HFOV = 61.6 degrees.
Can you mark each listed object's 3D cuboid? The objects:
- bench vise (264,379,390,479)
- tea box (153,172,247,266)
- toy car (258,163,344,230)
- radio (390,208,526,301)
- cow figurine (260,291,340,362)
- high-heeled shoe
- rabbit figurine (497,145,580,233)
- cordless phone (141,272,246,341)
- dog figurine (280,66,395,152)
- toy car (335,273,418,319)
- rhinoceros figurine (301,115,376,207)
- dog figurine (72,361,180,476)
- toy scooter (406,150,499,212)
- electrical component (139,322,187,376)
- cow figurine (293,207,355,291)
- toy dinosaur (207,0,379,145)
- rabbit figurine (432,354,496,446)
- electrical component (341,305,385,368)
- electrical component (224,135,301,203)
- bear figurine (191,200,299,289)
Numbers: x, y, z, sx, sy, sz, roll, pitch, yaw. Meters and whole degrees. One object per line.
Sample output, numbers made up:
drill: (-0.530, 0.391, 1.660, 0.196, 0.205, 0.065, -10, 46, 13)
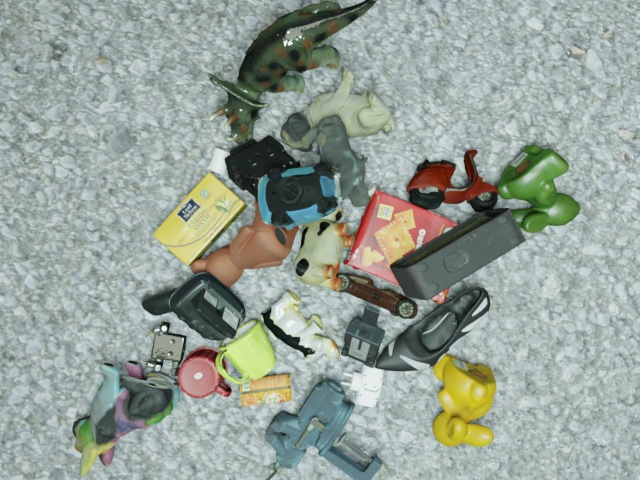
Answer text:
bench vise: (0.018, 0.402, 1.049, 0.241, 0.129, 0.223, 34, 86, 6)
tea box: (-0.238, -0.040, 1.080, 0.098, 0.068, 0.169, 40, 88, -1)
toy car: (-0.027, -0.080, 0.988, 0.162, 0.103, 0.109, -11, 81, 17)
radio: (0.253, 0.024, 0.996, 0.230, 0.131, 0.073, -31, 93, -5)
cow figurine: (-0.040, 0.190, 1.079, 0.098, 0.068, 0.167, -41, 87, 3)
high-heeled shoe: (0.222, 0.176, 1.049, 0.249, 0.145, 0.086, -25, 58, -13)
rabbit figurine: (0.454, -0.084, 1.089, 0.170, 0.121, 0.159, 41, 91, -15)
cordless phone: (-0.256, 0.145, 1.063, 0.184, 0.089, 0.146, -16, 132, 30)
dog figurine: (0.034, -0.228, 1.091, 0.172, 0.121, 0.190, 44, 99, 8)
toy car: (0.102, 0.106, 1.078, 0.202, 0.089, 0.053, 23, 87, 0)
rhinoceros figurine: (0.040, -0.146, 1.043, 0.112, 0.073, 0.190, -38, 114, -32)
dog figurine: (-0.384, 0.354, 1.037, 0.192, 0.108, 0.219, 20, 92, 18)
toy scooter: (0.271, -0.127, 1.099, 0.184, 0.075, 0.135, 5, 71, 7)
electrical component: (-0.313, 0.218, 1.079, 0.078, 0.045, 0.102, 16, 88, 0)
cow figurine: (-0.002, -0.003, 1.050, 0.127, 0.085, 0.195, 5, 62, 22)
toy dinosaur: (-0.070, -0.339, 0.989, 0.405, 0.192, 0.131, -36, 87, 41)
rabbit figurine: (0.283, 0.338, 1.060, 0.122, 0.162, 0.173, 20, 105, -14)
electrical component: (0.089, 0.189, 1.059, 0.075, 0.048, 0.119, 23, 131, 11)
electrical component: (-0.119, -0.146, 1.062, 0.115, 0.058, 0.134, -33, 54, -25)
bear figurine: (-0.151, 0.020, 1.073, 0.196, 0.132, 0.120, -27, 127, 25)
